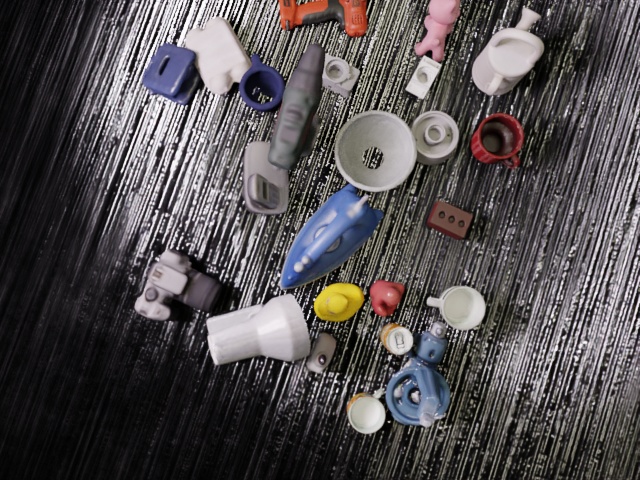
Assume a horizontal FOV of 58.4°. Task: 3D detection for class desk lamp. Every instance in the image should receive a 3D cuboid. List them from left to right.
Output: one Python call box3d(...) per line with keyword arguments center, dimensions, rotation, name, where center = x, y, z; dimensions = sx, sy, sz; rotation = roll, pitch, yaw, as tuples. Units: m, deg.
box3d(center=(-0.121, 0.180, 1.076), dimensions=(0.203, 0.213, 0.118), rotation=(-16, 86, -2), name="desk lamp")

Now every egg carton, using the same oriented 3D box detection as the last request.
box3d(center=(-0.210, -0.381, 1.187), dimensions=(0.107, 0.069, 0.150), rotation=(-30, 87, -3), name="egg carton")

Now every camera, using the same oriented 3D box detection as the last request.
box3d(center=(-0.275, 0.104, 1.135), dimensions=(0.137, 0.101, 0.143), rotation=(25, 86, 1), name="camera")

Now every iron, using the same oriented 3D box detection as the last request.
box3d(center=(0.010, 0.004, 1.128), dimensions=(0.118, 0.141, 0.258), rotation=(43, 86, 2), name="iron")

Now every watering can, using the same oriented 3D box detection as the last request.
box3d(center=(0.377, -0.374, 1.135), dimensions=(0.101, 0.194, 0.173), rotation=(5, 86, 0), name="watering can")

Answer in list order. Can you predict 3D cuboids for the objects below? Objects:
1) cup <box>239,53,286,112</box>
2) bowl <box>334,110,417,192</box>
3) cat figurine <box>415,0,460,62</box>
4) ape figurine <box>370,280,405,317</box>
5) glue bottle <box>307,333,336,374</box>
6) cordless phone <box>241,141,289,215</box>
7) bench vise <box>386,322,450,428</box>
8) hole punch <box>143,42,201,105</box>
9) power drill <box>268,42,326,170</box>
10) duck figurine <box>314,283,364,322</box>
box3d(center=(-0.118, -0.312, 1.171), dimensions=(0.091, 0.095, 0.118), rotation=(-14, 86, -2), name="cup")
box3d(center=(0.111, -0.176, 1.176), dimensions=(0.167, 0.074, 0.167), rotation=(0, 86, -1), name="bowl")
box3d(center=(0.249, -0.451, 1.177), dimensions=(0.067, 0.117, 0.128), rotation=(15, 86, 0), name="cat figurine")
box3d(center=(0.138, 0.114, 1.147), dimensions=(0.078, 0.092, 0.076), rotation=(-33, 87, -3), name="ape figurine")
box3d(center=(0.003, 0.222, 1.096), dimensions=(0.037, 0.173, 0.078), rotation=(27, 86, 1), name="glue bottle")
box3d(center=(-0.111, -0.127, 1.113), dimensions=(0.094, 0.185, 0.148), rotation=(-5, 86, -1), name="cordless phone")
box3d(center=(0.187, 0.258, 1.073), dimensions=(0.121, 0.219, 0.207), rotation=(1, 86, -1), name="bench vise")
box3d(center=(-0.307, -0.343, 1.172), dimensions=(0.101, 0.091, 0.109), rotation=(25, 86, 1), name="hole punch")
box3d(center=(-0.040, -0.240, 1.111), dimensions=(0.075, 0.208, 0.230), rotation=(17, 86, 1), name="power drill")
box3d(center=(0.039, 0.126, 1.147), dimensions=(0.104, 0.086, 0.077), rotation=(-20, 86, -2), name="duck figurine")
